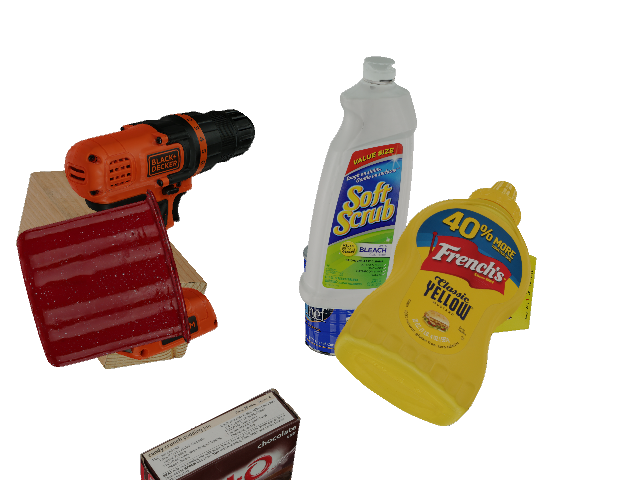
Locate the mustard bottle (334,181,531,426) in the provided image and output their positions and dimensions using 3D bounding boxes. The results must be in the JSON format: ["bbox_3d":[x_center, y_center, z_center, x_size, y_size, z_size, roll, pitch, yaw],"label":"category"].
[{"bbox_3d":[0.093,0.028,0.739,0.096,0.191,0.058,32,-34,4],"label":"mustard bottle"}]

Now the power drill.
[{"bbox_3d":[-0.124,-0.010,0.873,0.057,0.188,0.184,17,25,39],"label":"power drill"}]

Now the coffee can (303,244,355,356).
[{"bbox_3d":[0.027,0.080,1.523,0.103,0.140,0.103,-1,21,0],"label":"coffee can"}]

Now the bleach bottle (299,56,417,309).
[{"bbox_3d":[0.038,-0.056,1.054,0.102,0.251,0.068,2,24,-6],"label":"bleach bottle"}]

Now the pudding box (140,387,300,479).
[{"bbox_3d":[-0.072,0.164,0.755,0.113,0.090,0.039,-25,54,-30],"label":"pudding box"}]

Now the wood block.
[{"bbox_3d":[-0.208,0.021,1.037,0.090,0.091,0.206,-4,35,-40],"label":"wood block"}]

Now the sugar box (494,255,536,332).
[{"bbox_3d":[0.170,0.064,1.251,0.175,0.093,0.048,-5,14,-32],"label":"sugar box"}]

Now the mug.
[{"bbox_3d":[-0.129,0.025,0.632,0.081,0.093,0.117,-15,0,-12],"label":"mug"}]
